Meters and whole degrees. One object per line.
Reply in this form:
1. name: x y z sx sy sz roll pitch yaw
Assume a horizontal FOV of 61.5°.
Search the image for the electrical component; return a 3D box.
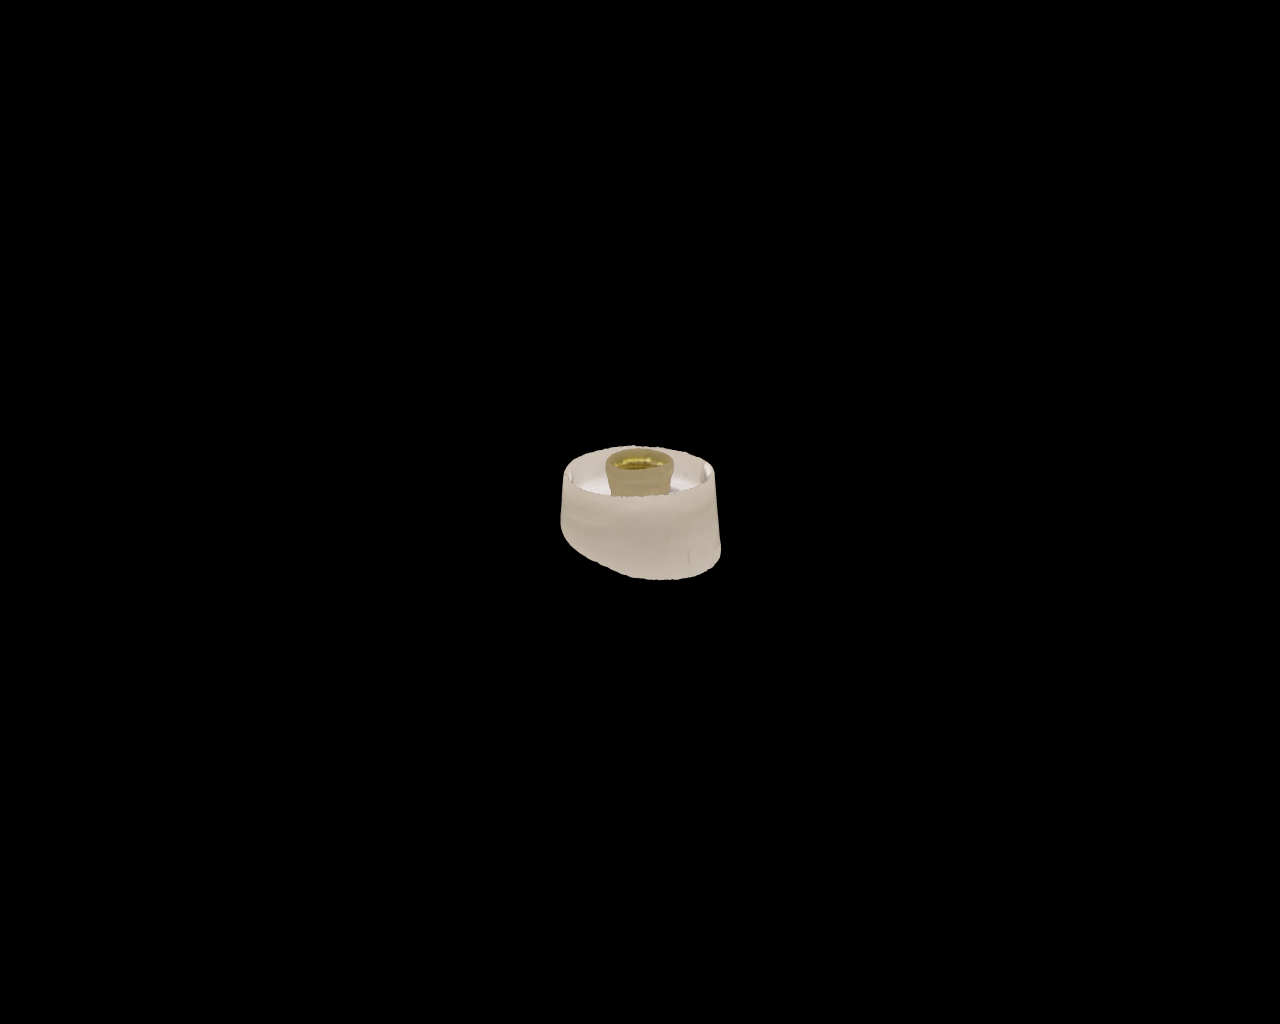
1. electrical component: 0.001 -0.003 0.650 0.099 0.064 0.099 0 22 0
